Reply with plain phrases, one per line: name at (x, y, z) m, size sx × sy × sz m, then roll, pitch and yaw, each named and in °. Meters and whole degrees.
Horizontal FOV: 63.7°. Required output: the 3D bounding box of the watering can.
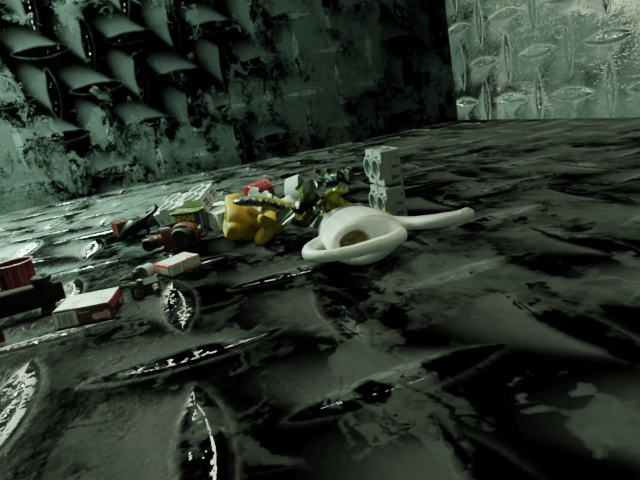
watering can at (0.126, -0.021, 1.079) m, size 0.348 × 0.103 × 0.226 m, roll -15°, pitch 15°, yaw -7°

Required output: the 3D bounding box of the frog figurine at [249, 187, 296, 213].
frog figurine at (-0.132, -0.087, 1.554) m, size 0.137 × 0.124 × 0.158 m, roll -7°, pitch -24°, yaw 45°

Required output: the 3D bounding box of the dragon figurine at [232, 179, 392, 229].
dragon figurine at (0.004, -0.066, 1.312) m, size 0.411 × 0.123 × 0.241 m, roll 8°, pitch -8°, yaw 30°
